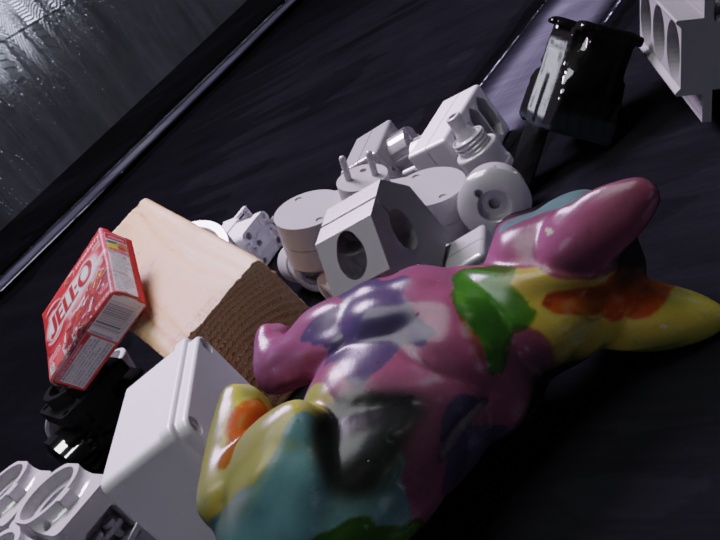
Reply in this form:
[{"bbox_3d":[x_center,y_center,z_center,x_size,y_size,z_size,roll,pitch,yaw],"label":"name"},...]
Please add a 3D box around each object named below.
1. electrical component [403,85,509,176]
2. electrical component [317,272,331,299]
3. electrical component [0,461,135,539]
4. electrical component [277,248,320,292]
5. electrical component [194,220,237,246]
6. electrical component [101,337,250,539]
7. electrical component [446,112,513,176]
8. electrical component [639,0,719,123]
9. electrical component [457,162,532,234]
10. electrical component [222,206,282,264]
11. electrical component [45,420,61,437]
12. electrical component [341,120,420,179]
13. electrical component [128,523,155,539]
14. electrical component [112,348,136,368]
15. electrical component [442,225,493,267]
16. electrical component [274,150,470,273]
[{"bbox_3d":[0.065,-0.094,0.849,0.076,0.047,0.083,-22,26,41],"label":"electrical component"},{"bbox_3d":[0.000,0.000,0.779,0.061,0.035,0.035,-42,19,-16],"label":"electrical component"},{"bbox_3d":[-0.229,0.191,0.733,0.186,0.060,0.105,-12,33,53],"label":"electrical component"},{"bbox_3d":[-0.042,-0.006,0.860,0.044,0.044,0.065,-44,15,-13],"label":"electrical component"},{"bbox_3d":[-0.143,0.017,0.946,0.108,0.060,0.108,-20,46,22],"label":"electrical component"},{"bbox_3d":[-0.075,0.106,0.569,0.056,0.108,0.108,-39,19,10],"label":"electrical component"},{"bbox_3d":[0.084,-0.087,0.778,0.035,0.061,0.035,-34,20,14],"label":"electrical component"},{"bbox_3d":[0.214,-0.149,0.665,0.063,0.078,0.121,-5,26,5],"label":"electrical component"},{"bbox_3d":[0.090,-0.051,0.717,0.048,0.048,0.062,-33,13,18],"label":"electrical component"},{"bbox_3d":[-0.109,-0.024,1.021,0.064,0.042,0.081,-16,31,42],"label":"electrical component"},{"bbox_3d":[-0.248,0.126,0.944,0.044,0.044,0.065,-38,15,4],"label":"electrical component"},{"bbox_3d":[0.033,-0.097,0.914,0.077,0.047,0.065,-29,22,28],"label":"electrical component"},{"bbox_3d":[-0.106,0.139,0.640,0.066,0.048,0.055,-59,6,26],"label":"electrical component"},{"bbox_3d":[-0.192,0.098,0.879,0.045,0.055,0.045,-34,20,14],"label":"electrical component"},{"bbox_3d":[0.053,0.009,0.642,0.083,0.047,0.075,-31,21,23],"label":"electrical component"},{"bbox_3d":[0.006,-0.049,0.746,0.138,0.073,0.052,-10,33,12],"label":"electrical component"}]
